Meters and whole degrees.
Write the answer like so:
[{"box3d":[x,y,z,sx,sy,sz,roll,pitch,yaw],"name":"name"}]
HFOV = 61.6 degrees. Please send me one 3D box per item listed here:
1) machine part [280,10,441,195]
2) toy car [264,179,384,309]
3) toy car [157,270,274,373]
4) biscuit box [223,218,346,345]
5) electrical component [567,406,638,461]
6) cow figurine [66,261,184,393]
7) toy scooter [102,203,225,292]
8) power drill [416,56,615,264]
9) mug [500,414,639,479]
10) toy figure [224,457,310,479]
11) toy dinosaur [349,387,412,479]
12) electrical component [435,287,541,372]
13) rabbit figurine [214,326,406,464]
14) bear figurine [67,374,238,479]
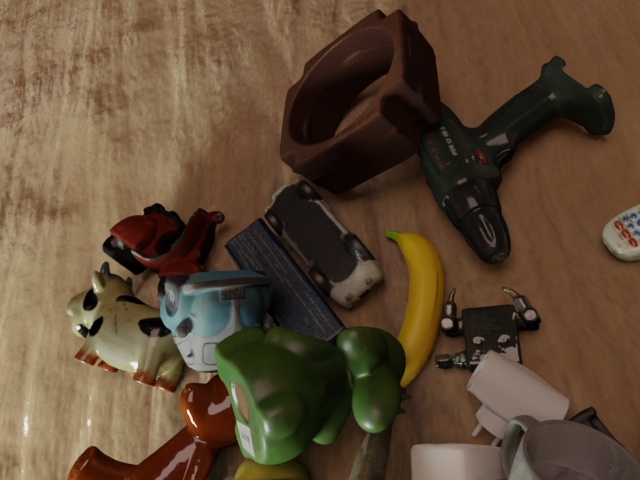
[{"box3d":[0.049,-0.172,0.680,0.201,0.087,0.201,-25,47,34],"name":"machine part"},{"box3d":[-0.001,-0.002,0.658,0.073,0.056,0.202,-42,52,3],"name":"toy car"},{"box3d":[-0.118,0.090,0.577,0.162,0.109,0.103,-27,67,56],"name":"toy car"},{"box3d":[-0.037,0.064,0.630,0.063,0.059,0.203,-38,53,-2],"name":"biscuit box"},{"box3d":[0.234,0.199,0.421,0.048,0.074,0.119,-34,49,2],"name":"electrical component"},{"box3d":[-0.247,0.105,0.683,0.195,0.085,0.127,12,67,27],"name":"cow figurine"},{"box3d":[-0.204,0.000,0.733,0.184,0.075,0.135,27,74,30],"name":"toy scooter"},{"box3d":[0.220,-0.101,0.612,0.207,0.085,0.232,-35,50,10],"name":"power drill"},{"box3d":[0.165,0.189,0.387,0.081,0.107,0.110,-5,26,-24],"name":"mug"},{"box3d":[-0.038,0.285,0.486,0.089,0.082,0.180,-15,47,-7],"name":"toy figure"},{"box3d":[0.016,0.315,0.369,0.105,0.198,0.471,1,59,25],"name":"toy dinosaur"},{"box3d":[0.166,0.089,0.535,0.102,0.045,0.078,-3,58,22],"name":"electrical component"},{"box3d":[0.008,0.117,0.486,0.170,0.159,0.121,-15,81,-26],"name":"rabbit figurine"},{"box3d":[-0.142,0.205,0.551,0.196,0.131,0.120,-56,30,-7],"name":"bear figurine"}]
